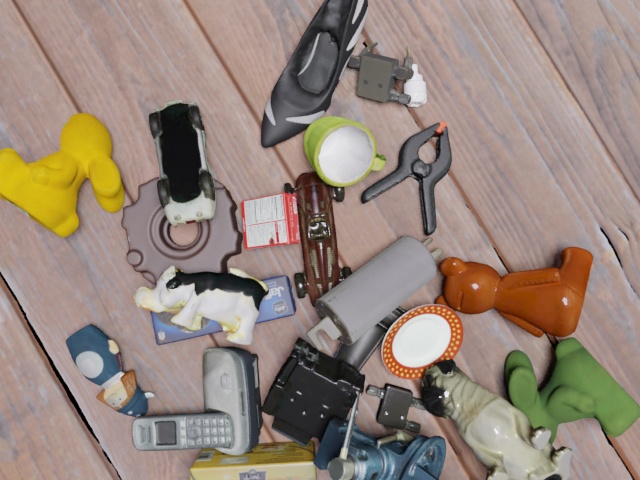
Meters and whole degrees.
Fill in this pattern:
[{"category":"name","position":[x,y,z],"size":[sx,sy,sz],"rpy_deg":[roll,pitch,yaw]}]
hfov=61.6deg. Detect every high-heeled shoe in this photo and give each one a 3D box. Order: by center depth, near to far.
[{"category":"high-heeled shoe","position":[-0.012,-0.244,0.758],"size":[0.086,0.145,0.248],"rpy_deg":[31,85,1]}]

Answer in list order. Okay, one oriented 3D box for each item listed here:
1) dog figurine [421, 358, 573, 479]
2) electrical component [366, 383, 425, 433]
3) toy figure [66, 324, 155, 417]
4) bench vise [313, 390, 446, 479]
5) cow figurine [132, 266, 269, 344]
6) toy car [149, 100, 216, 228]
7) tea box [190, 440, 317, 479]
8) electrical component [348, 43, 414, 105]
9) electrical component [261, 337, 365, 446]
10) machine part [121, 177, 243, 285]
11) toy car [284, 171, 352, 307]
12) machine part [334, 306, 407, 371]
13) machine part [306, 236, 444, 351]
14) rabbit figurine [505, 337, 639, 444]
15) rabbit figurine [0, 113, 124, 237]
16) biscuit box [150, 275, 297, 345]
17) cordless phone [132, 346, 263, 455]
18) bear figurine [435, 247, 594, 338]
[{"category":"dog figurine","position":[0.237,0.266,0.751],"size":[0.121,0.191,0.172],"rpy_deg":[-32,119,-8]},{"category":"electrical component","position":[0.110,0.249,0.799],"size":[0.094,0.021,0.063],"rpy_deg":[18,87,-2]},{"category":"toy figure","position":[-0.305,0.195,0.774],"size":[0.064,0.058,0.154],"rpy_deg":[-35,91,35]},{"category":"bench vise","position":[0.119,0.301,0.668],"size":[0.241,0.223,0.129],"rpy_deg":[21,76,37]},{"category":"cow figurine","position":[-0.158,0.073,0.716],"size":[0.167,0.068,0.098],"rpy_deg":[19,81,-3]},{"category":"toy car","position":[-0.191,-0.112,0.746],"size":[0.073,0.056,0.202],"rpy_deg":[-12,64,-5]},{"category":"tea box","position":[-0.088,0.331,0.752],"size":[0.170,0.098,0.068],"rpy_deg":[-2,87,0]},{"category":"electrical component","position":[0.093,-0.249,0.800],"size":[0.102,0.045,0.078],"rpy_deg":[16,126,25]},{"category":"electrical component","position":[-0.014,0.224,0.760],"size":[0.115,0.058,0.134],"rpy_deg":[27,110,3]},{"category":"machine part","position":[-0.200,-0.015,0.786],"size":[0.179,0.056,0.179],"rpy_deg":[0,86,-3]},{"category":"toy car","position":[-0.002,-0.002,0.794],"size":[0.089,0.053,0.202],"rpy_deg":[-5,86,-5]},{"category":"machine part","position":[0.066,0.144,0.796],"size":[0.084,0.039,0.139],"rpy_deg":[37,85,-4]},{"category":"machine part","position":[0.080,0.068,0.756],"size":[0.243,0.079,0.079],"rpy_deg":[-34,89,-21]},{"category":"rabbit figurine","position":[0.333,0.232,0.764],"size":[0.170,0.121,0.159],"rpy_deg":[-44,86,11]},{"category":"rabbit figurine","position":[-0.355,-0.101,0.761],"size":[0.162,0.122,0.173],"rpy_deg":[30,68,-3]},{"category":"biscuit box","position":[-0.138,0.099,0.780],"size":[0.203,0.059,0.062],"rpy_deg":[-12,88,-2]},{"category":"cordless phone","position":[-0.177,0.228,0.764],"size":[0.184,0.088,0.146],"rpy_deg":[-5,88,2]},{"category":"bear figurine","position":[0.276,0.069,0.781],"size":[0.196,0.132,0.120],"rpy_deg":[13,124,27]}]
